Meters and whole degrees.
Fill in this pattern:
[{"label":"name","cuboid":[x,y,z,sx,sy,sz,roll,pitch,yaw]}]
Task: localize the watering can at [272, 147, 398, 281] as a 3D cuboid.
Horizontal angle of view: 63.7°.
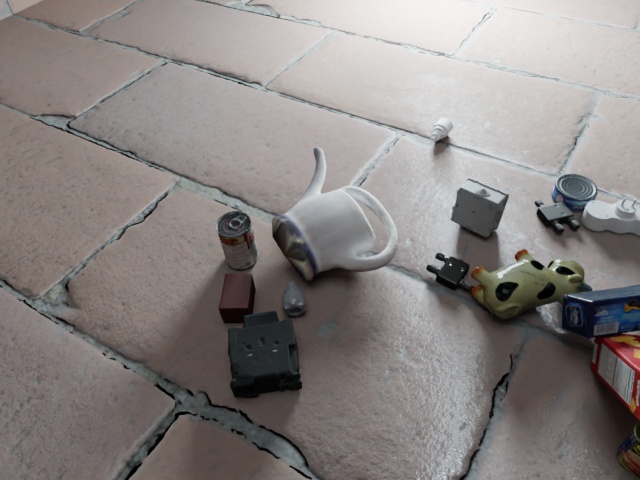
[{"label":"watering can","cuboid":[0.003,-0.052,1.038,0.226,0.101,0.354,-25,52,-17]}]
